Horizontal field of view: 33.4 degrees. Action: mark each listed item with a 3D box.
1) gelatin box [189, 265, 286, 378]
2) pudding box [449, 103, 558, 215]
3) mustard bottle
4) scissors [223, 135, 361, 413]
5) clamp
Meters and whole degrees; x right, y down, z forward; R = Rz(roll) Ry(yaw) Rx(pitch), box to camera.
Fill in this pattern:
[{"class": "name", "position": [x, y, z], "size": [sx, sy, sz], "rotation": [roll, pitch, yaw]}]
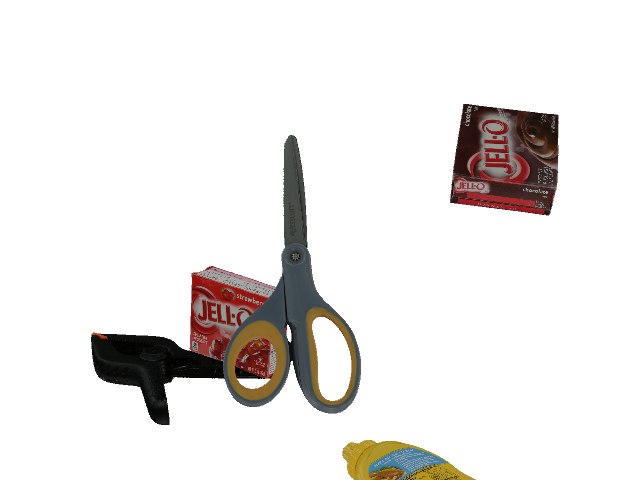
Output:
[{"class": "gelatin box", "position": [-0.071, 0.069, 0.912], "size": [0.089, 0.073, 0.030], "rotation": [16, 22, 31]}, {"class": "pudding box", "position": [0.167, -0.075, 0.965], "size": [0.090, 0.039, 0.113], "rotation": [8, 41, 6]}, {"class": "mustard bottle", "position": [0.087, 0.229, 0.970], "size": [0.096, 0.058, 0.192], "rotation": [-16, 25, -36]}, {"class": "scissors", "position": [-0.032, 0.025, 0.704], "size": [0.096, 0.202, 0.016], "rotation": [-18, -26, -4]}, {"class": "clamp", "position": [-0.170, 0.132, 1.088], "size": [0.210, 0.036, 0.164], "rotation": [9, 17, 32]}]
